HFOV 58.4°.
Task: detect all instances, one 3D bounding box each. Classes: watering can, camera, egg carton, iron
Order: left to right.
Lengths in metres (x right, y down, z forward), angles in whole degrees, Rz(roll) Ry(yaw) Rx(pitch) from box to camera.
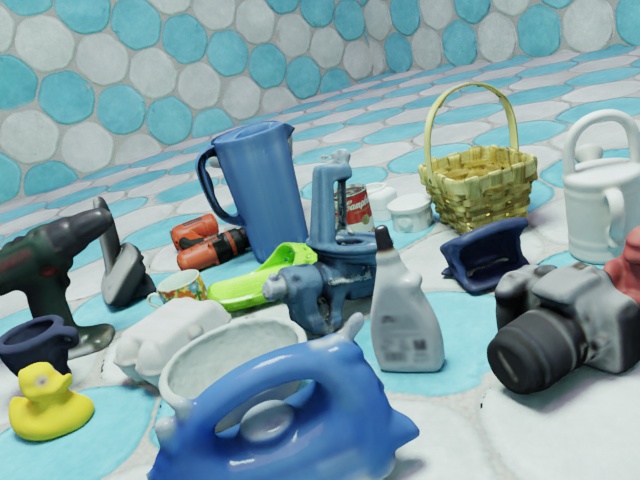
[{"bbox_3d":[-0.196,0.135,0.776,0.107,0.069,0.151,1,26,37],"label":"egg carton"},{"bbox_3d":[-0.052,0.164,0.500,0.258,0.142,0.118,-20,21,-13],"label":"iron"},{"bbox_3d":[0.223,0.083,0.578,0.137,0.101,0.142,-24,23,-24],"label":"camera"},{"bbox_3d":[0.372,-0.078,0.760,0.101,0.194,0.172,-16,21,-4],"label":"watering can"}]

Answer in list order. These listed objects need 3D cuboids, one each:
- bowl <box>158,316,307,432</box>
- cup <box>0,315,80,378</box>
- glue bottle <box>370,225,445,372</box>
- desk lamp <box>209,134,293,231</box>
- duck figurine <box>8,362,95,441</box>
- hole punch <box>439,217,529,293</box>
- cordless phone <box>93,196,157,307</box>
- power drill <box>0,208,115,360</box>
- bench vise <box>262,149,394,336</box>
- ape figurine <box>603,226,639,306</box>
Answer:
[{"bbox_3d":[-0.086,0.158,0.634,0.167,0.075,0.167,-13,21,5],"label":"bowl"},{"bbox_3d":[-0.371,0.162,0.788,0.117,0.095,0.092,-9,21,14],"label":"cup"},{"bbox_3d":[0.085,0.063,0.621,0.078,0.173,0.037,-5,23,25],"label":"glue bottle"},{"bbox_3d":[-0.132,-0.116,1.176,0.203,0.214,0.118,-12,21,7],"label":"desk lamp"},{"bbox_3d":[-0.341,0.191,0.705,0.104,0.086,0.077,-10,21,14],"label":"duck figurine"},{"bbox_3d":[0.222,0.008,0.786,0.109,0.091,0.101,-18,21,-7],"label":"hole punch"},{"bbox_3d":[-0.374,0.018,1.034,0.094,0.185,0.147,-24,23,-23],"label":"cordless phone"},{"bbox_3d":[-0.396,0.073,0.872,0.229,0.209,0.075,-17,21,-5],"label":"power drill"},{"bbox_3d":[0.017,0.003,0.757,0.121,0.220,0.208,1,26,36],"label":"bench vise"},{"bbox_3d":[0.361,0.027,0.643,0.076,0.092,0.077,-22,22,-17],"label":"ape figurine"}]
